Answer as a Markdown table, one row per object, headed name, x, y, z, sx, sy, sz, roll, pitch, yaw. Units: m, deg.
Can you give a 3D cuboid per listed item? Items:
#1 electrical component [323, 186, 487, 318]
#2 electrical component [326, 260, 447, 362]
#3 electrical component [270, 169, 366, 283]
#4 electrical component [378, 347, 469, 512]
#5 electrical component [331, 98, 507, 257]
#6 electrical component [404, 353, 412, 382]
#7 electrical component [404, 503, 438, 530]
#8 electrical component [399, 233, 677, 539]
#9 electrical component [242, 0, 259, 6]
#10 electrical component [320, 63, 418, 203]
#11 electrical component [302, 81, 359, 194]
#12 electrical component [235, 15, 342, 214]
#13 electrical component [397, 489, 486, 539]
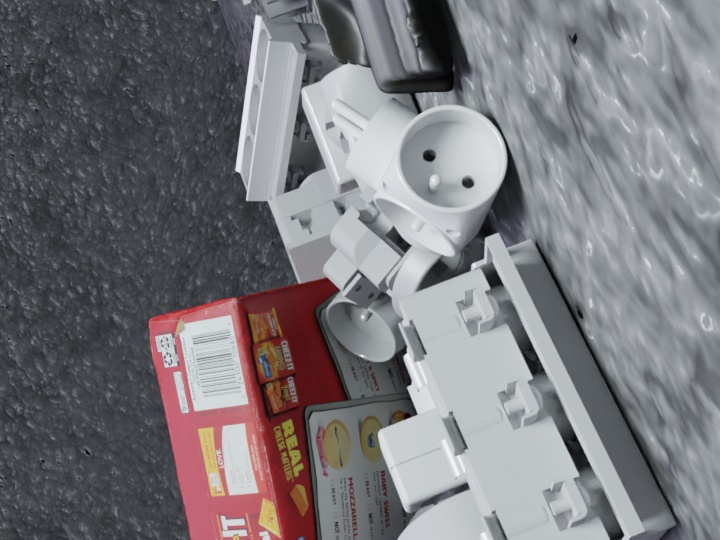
| name | x | y | z | sx | sy | sz | roll | pitch | yaw |
| --- | --- | --- | --- | --- | --- | --- | --- | --- | --- |
| electrical component | 0.027 | -0.009 | 0.523 | 0.057 | 0.078 | 0.058 | 43 | -174 | 35 |
| electrical component | 0.035 | 0.017 | 0.579 | 0.079 | 0.077 | 0.043 | 29 | 142 | 15 |
| electrical component | 0.000 | 0.000 | 0.776 | 0.150 | 0.089 | 0.061 | 73 | 175 | -46 |
| electrical component | 0.048 | 0.068 | 0.534 | 0.047 | 0.083 | 0.075 | 81 | 168 | -72 |
| electrical component | 0.020 | -0.046 | 0.453 | 0.079 | 0.044 | 0.077 | 35 | 171 | 6 |
| electrical component | 0.061 | 0.073 | 0.607 | 0.080 | 0.051 | 0.080 | 159 | 90 | -86 |
| electrical component | 0.071 | 0.198 | 0.608 | 0.062 | 0.089 | 0.150 | 20 | 153 | 40 |
| electrical component | 0.063 | 0.058 | 0.420 | 0.078 | 0.063 | 0.121 | 78 | 170 | -65 |
| electrical component | -0.043 | -0.181 | 0.605 | 0.081 | 0.064 | 0.042 | -128 | 16 | -78 |
| electrical component | 0.012 | -0.070 | 0.591 | 0.079 | 0.043 | 0.077 | 125 | 124 | -85 |
| electrical component | -0.003 | -0.090 | 0.663 | 0.076 | 0.047 | 0.065 | 108 | 141 | -84 |
| electrical component | -0.046 | -0.112 | 0.757 | 0.078 | 0.063 | 0.121 | -115 | 31 | -50 |
| electrical component | 0.067 | 0.135 | 0.489 | 0.108 | 0.108 | 0.060 | 74 | 180 | -50 |
